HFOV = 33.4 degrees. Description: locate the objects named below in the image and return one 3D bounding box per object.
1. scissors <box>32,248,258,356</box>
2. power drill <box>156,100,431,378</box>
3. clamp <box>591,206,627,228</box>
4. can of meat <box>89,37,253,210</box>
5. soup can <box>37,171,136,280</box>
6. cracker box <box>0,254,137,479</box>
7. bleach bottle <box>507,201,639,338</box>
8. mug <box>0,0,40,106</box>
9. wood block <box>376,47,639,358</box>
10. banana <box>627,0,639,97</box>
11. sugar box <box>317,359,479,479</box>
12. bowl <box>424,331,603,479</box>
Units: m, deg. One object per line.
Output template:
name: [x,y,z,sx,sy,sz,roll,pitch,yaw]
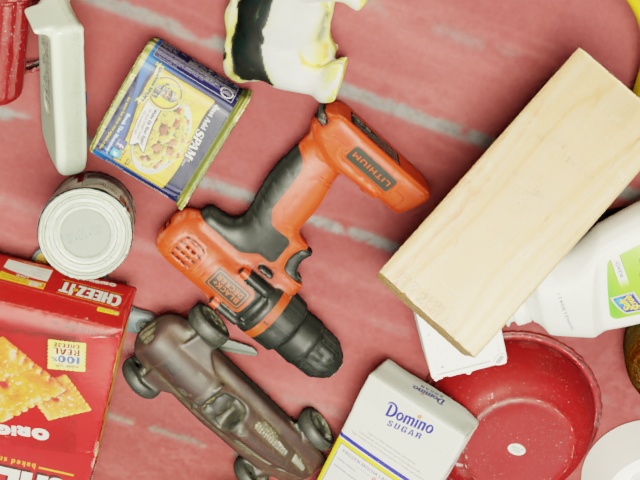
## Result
scissors: [-0.150,0.049,0.865,0.201,0.016,0.096,2,111,-2]
power drill: [-0.005,0.001,0.826,0.184,0.057,0.188,41,104,-16]
clamp: [0.316,-0.023,0.833,0.164,0.036,0.210,35,110,-13]
can of meat: [-0.112,-0.087,0.792,0.084,0.057,0.102,31,108,-10]
soup can: [-0.170,-0.012,0.788,0.068,0.102,0.068,-1,100,-9]
cracker box: [-0.249,0.120,0.848,0.164,0.072,0.214,15,118,-6]
bleach bottle: [0.253,0.007,0.798,0.251,0.068,0.102,-19,106,16]
mug: [-0.239,-0.145,0.759,0.117,0.093,0.081,-8,122,-37]
wood block: [0.141,-0.022,0.762,0.090,0.091,0.206,42,87,5]
banana: [0.229,-0.148,0.747,0.069,0.037,0.197,-30,137,-3]
sugar box: [0.052,0.195,0.883,0.093,0.048,0.176,33,114,16]
bowl: [0.161,0.160,0.891,0.162,0.055,0.162,0,111,0]
